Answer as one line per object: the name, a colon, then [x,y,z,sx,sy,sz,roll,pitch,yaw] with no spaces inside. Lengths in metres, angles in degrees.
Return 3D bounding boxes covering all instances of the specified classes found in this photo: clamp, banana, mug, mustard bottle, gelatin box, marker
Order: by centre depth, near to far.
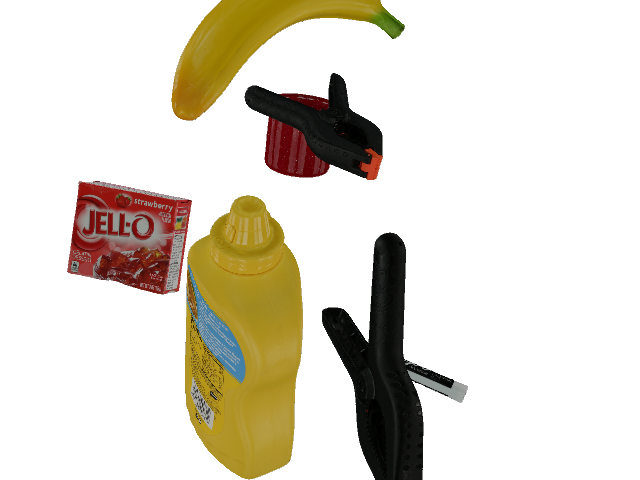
mustard bottle: [-0.047,0.050,0.632,0.058,0.192,0.096,-17,48,-22]
banana: [-0.025,-0.139,0.682,0.197,0.069,0.037,-28,-7,-34]
gelatin box: [-0.148,-0.003,0.823,0.089,0.073,0.030,12,7,19]
clamp: [0.051,0.109,0.864,0.036,0.210,0.165,-2,-32,-19]
clamp: [0.000,-0.119,1.091,0.120,0.039,0.172,-12,41,-21]
marker: [0.095,0.136,1.113,0.121,0.020,0.020,23,5,11]
mug: [-0.019,-0.131,1.317,0.093,0.081,0.117,17,25,21]
